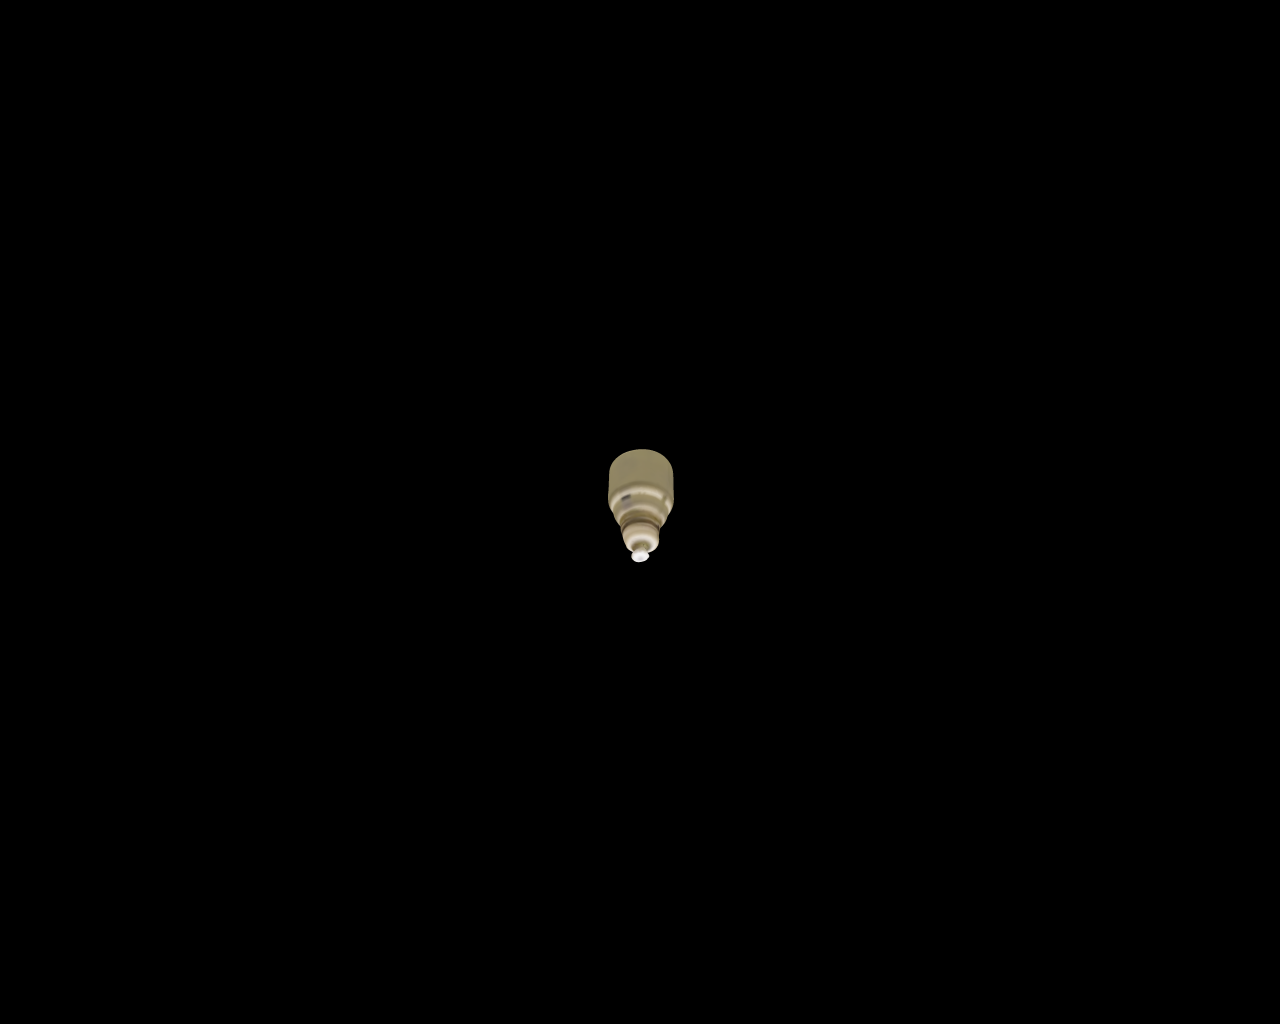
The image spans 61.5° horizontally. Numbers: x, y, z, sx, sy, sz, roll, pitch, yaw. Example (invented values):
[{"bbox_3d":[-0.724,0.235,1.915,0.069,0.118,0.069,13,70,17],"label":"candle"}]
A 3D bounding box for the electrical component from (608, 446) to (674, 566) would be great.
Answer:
[{"bbox_3d":[0.001,-0.003,0.650,0.040,0.078,0.040,0,-39,0],"label":"electrical component"}]
